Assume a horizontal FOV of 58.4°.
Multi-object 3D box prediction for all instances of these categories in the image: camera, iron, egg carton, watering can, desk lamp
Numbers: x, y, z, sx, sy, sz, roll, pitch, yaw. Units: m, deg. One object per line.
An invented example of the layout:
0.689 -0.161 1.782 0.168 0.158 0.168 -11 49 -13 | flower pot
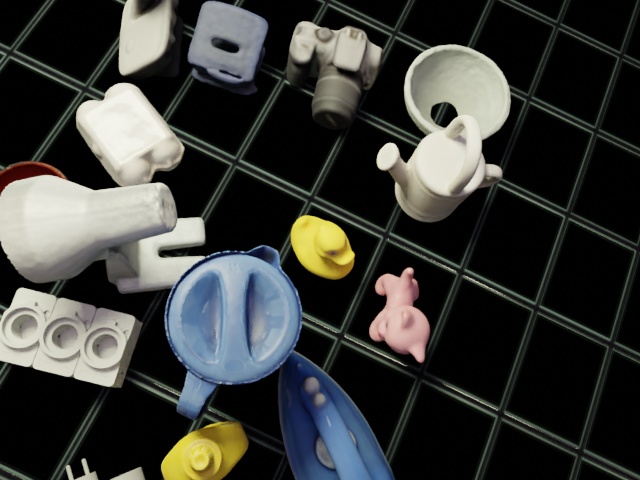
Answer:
0.017 -0.247 0.862 0.143 0.100 0.137 14 72 -4 | camera
0.015 0.246 0.697 0.119 0.141 0.258 -24 78 -14 | iron
-0.269 -0.146 0.808 0.107 0.069 0.150 -38 82 -16 | egg carton
0.168 -0.099 0.792 0.173 0.194 0.101 -17 77 -12 | watering can
-0.246 -0.008 0.695 0.203 0.213 0.118 -6 75 -10 | desk lamp

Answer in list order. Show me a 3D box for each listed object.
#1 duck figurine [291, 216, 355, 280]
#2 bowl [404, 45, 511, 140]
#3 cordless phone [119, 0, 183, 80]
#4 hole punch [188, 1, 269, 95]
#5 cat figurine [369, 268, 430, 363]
0.007 0.003 0.796 0.104 0.086 0.077 44 73 6 | duck figurine
0.204 -0.213 0.893 0.167 0.074 0.167 2 74 -7 | bowl
-0.248 -0.326 0.803 0.094 0.185 0.147 -2 74 -8 | cordless phone
-0.135 -0.286 0.857 0.108 0.091 0.101 17 72 -3 | hole punch
0.112 0.100 0.766 0.067 0.117 0.128 9 73 -5 | cat figurine
